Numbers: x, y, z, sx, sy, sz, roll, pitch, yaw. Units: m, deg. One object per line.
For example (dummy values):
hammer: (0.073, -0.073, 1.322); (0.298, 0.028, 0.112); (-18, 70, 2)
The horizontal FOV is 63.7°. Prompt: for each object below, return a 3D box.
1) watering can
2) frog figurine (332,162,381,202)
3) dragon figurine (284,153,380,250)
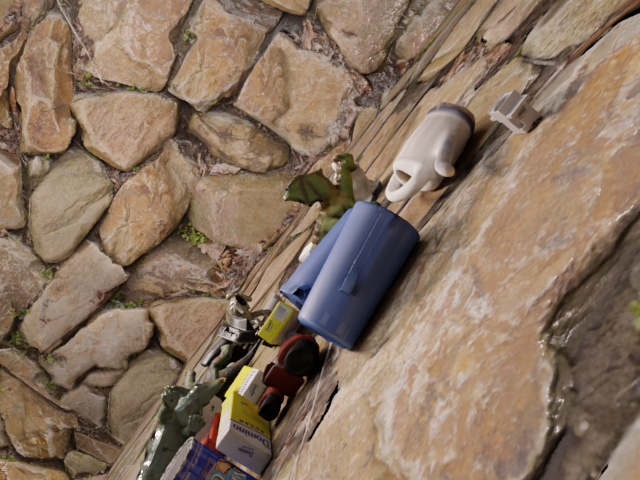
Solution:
watering can: (0.228, -0.171, 1.006); (0.226, 0.103, 0.346); (-55, 8, -9)
frog figurine: (0.089, -0.164, 1.521); (0.140, 0.159, 0.121); (-58, 7, -24)
dragon figurine: (0.004, -0.069, 1.368); (0.417, 0.241, 0.121); (-55, 12, -23)
